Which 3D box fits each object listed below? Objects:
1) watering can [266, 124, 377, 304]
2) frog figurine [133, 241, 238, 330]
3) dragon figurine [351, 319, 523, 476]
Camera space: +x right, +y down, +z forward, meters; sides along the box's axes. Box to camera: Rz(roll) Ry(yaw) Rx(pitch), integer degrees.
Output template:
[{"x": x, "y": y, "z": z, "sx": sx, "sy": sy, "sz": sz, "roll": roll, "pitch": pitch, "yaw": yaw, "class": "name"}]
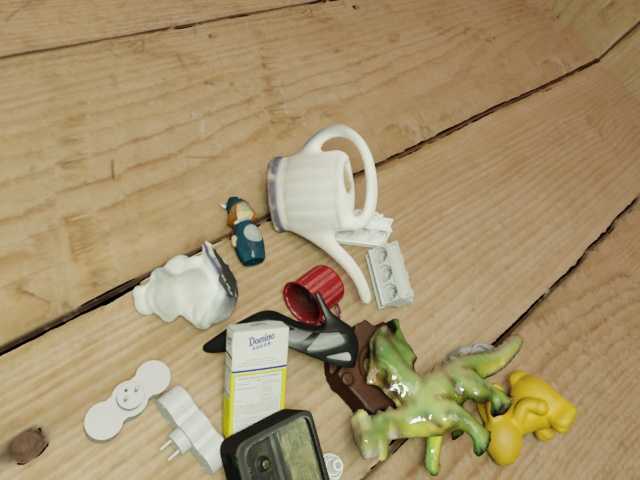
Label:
[{"x": 0.003, "y": -0.051, "z": 1.007, "sx": 0.104, "sy": 0.224, "sz": 0.349, "roll": 6, "pitch": 82, "yaw": -68, "class": "watering can"}, {"x": -0.225, "y": 0.092, "z": 0.876, "sx": 0.159, "sy": 0.122, "sz": 0.138, "roll": -30, "pitch": 83, "yaw": 1, "class": "frog figurine"}, {"x": 0.197, "y": 0.237, "z": 0.906, "sx": 0.243, "sy": 0.120, "sz": 0.418, "roll": 44, "pitch": 52, "yaw": 3, "class": "dragon figurine"}]
